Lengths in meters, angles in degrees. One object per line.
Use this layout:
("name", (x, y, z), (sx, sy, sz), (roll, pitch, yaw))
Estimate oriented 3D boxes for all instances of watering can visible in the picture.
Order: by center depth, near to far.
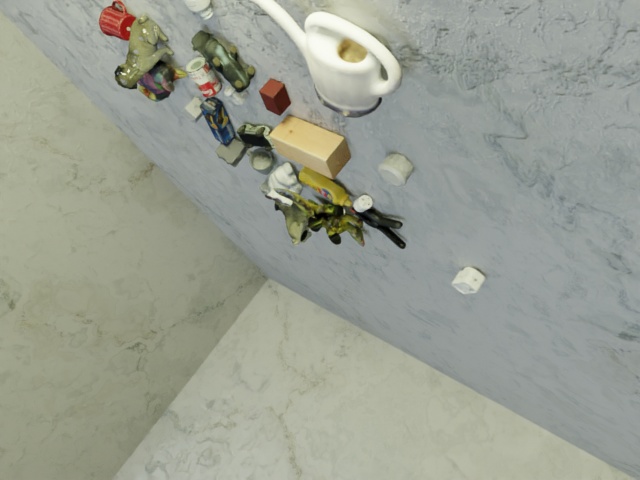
("watering can", (0.012, -0.364, 1.017), (0.350, 0.105, 0.220), (33, 164, 19))

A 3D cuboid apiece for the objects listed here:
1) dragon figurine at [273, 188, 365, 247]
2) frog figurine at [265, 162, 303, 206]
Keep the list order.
("dragon figurine", (0.005, -0.090, 1.790), (0.408, 0.122, 0.244), (33, -177, -15))
("frog figurine", (-0.122, -0.215, 1.837), (0.139, 0.124, 0.156), (37, 130, 33))
